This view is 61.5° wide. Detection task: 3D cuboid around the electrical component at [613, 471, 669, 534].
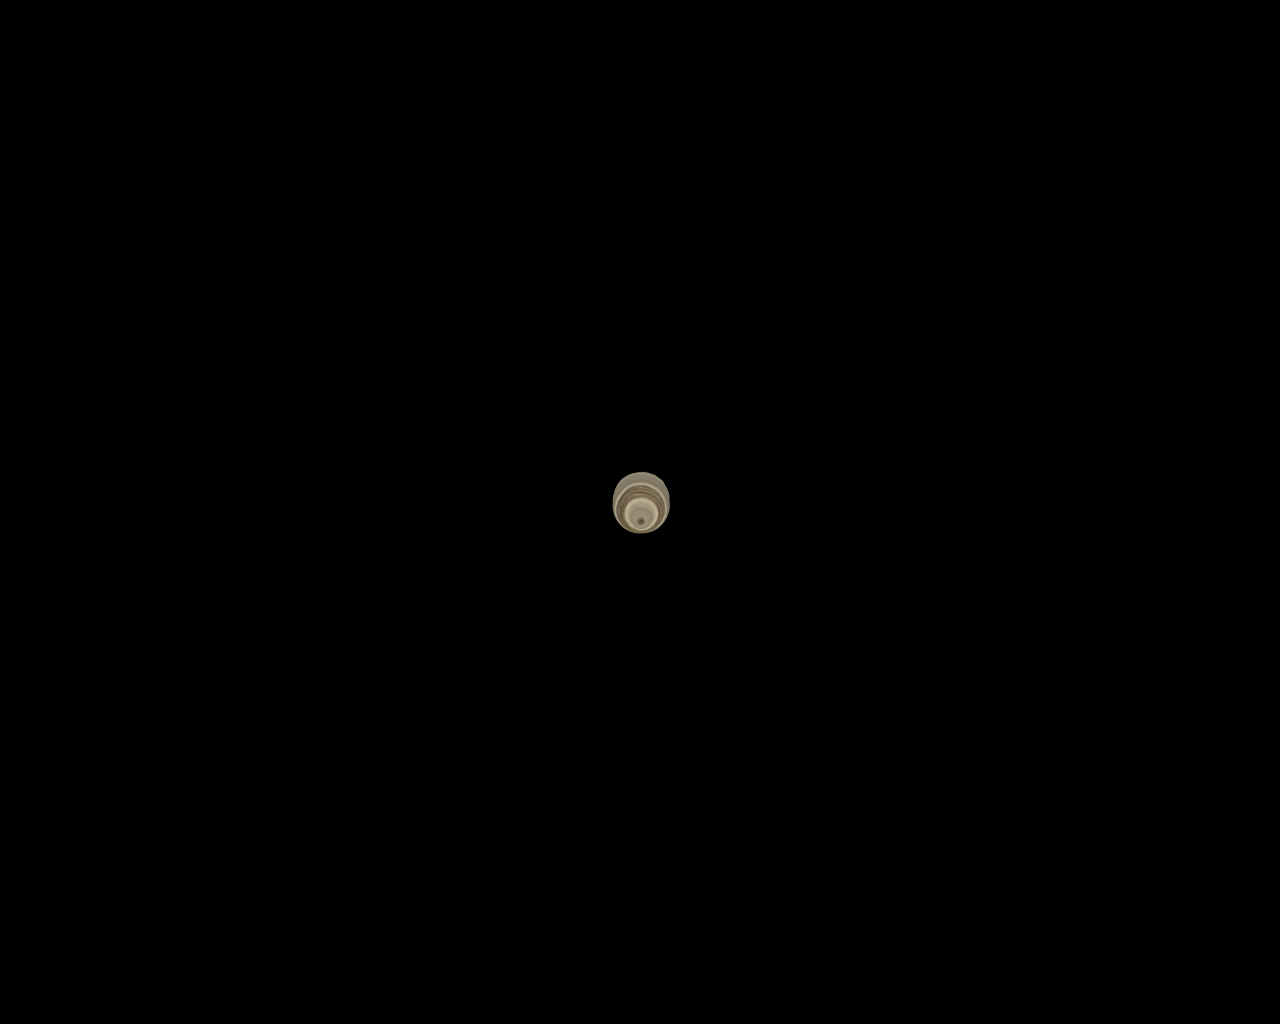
[{"bbox_3d":[0.001,-0.003,0.650,0.035,0.035,0.061,0,16,0],"label":"electrical component"}]
